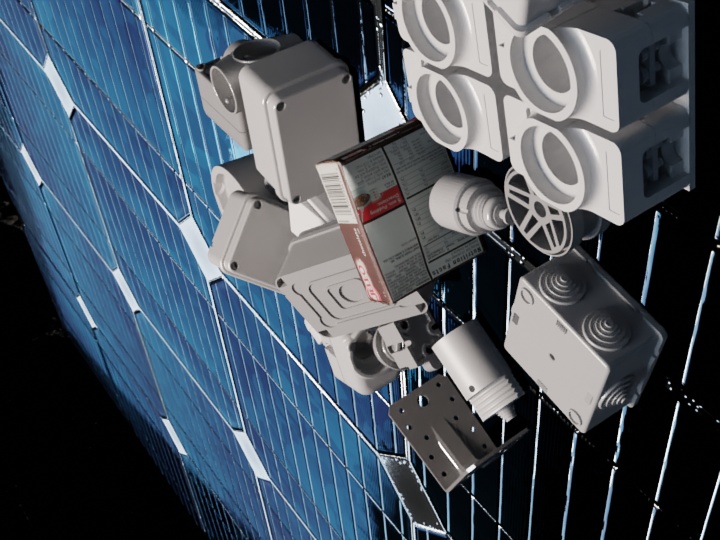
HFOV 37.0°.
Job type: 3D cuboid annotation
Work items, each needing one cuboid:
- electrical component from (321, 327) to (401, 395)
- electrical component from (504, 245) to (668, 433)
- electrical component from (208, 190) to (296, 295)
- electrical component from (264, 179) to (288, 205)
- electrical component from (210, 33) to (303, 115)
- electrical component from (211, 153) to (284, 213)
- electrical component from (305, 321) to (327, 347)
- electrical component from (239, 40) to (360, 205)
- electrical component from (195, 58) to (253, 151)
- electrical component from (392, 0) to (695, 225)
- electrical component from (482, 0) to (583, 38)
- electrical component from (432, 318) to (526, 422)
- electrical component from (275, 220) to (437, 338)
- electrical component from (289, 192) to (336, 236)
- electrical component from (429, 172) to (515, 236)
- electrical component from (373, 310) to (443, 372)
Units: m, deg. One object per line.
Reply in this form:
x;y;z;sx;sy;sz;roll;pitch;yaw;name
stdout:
0.000;0.069;1.040;0.059;0.054;0.095;26;139;57;electrical component
0.141;0.046;0.693;0.099;0.048;0.099;49;156;29;electrical component
-0.074;-0.021;1.001;0.113;0.078;0.057;21;180;-27;electrical component
-0.055;-0.077;0.999;0.062;0.048;0.048;43;153;25;electrical component
-0.092;-0.173;0.916;0.079;0.077;0.044;39;149;45;electrical component
-0.096;-0.068;1.082;0.108;0.060;0.108;48;156;31;electrical component
-0.030;0.069;1.138;0.061;0.035;0.035;55;158;9;electrical component
-0.046;-0.119;0.878;0.057;0.078;0.113;47;155;40;electrical component
-0.098;-0.152;0.979;0.096;0.062;0.061;44;153;39;electrical component
0.092;-0.110;0.594;0.186;0.060;0.105;37;148;47;electrical component
0.082;-0.170;0.492;0.099;0.100;0.048;53;170;21;electrical component
0.097;0.083;0.850;0.081;0.043;0.043;57;159;13;electrical component
0.000;0.000;0.859;0.113;0.057;0.078;-17;126;35;electrical component
-0.016;-0.041;0.929;0.096;0.061;0.061;48;155;32;electrical component
0.080;-0.043;0.734;0.078;0.040;0.040;23;137;58;electrical component
0.042;0.062;0.950;0.066;0.048;0.055;61;152;0;electrical component
